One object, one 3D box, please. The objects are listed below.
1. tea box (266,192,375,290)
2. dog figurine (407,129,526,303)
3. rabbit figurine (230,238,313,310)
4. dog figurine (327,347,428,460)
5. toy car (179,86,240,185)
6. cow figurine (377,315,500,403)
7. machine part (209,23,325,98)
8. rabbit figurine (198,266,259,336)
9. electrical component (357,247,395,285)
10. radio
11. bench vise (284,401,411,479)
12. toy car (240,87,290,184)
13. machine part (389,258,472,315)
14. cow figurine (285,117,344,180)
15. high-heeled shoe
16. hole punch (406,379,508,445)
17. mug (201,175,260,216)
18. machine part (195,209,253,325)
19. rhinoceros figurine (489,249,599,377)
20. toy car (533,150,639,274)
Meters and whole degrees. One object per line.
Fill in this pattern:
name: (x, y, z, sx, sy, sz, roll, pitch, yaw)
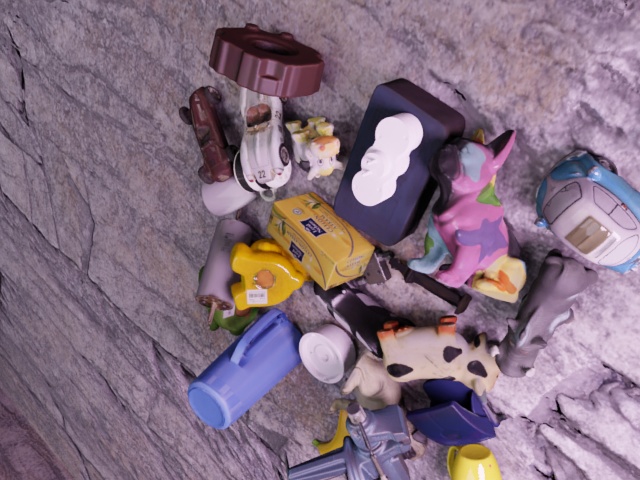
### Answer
tea box: (-0.002, -0.003, 0.923, 0.170, 0.098, 0.068, 43, 132, 27)
dog figurine: (0.220, -0.039, 0.731, 0.109, 0.191, 0.219, -140, 66, -69)
rabbit figurine: (-0.091, 0.039, 1.012, 0.162, 0.173, 0.121, -11, 109, -3)
dog figurine: (0.133, 0.296, 0.978, 0.191, 0.121, 0.172, 30, 131, 9)
toy car: (-0.212, -0.202, 1.019, 0.089, 0.053, 0.202, -30, 73, 28)
cow figurine: (0.196, 0.186, 0.843, 0.195, 0.085, 0.127, -7, 98, 16)
machine part: (-0.080, -0.279, 0.832, 0.179, 0.179, 0.056, 35, 127, 23)
rabbit figurine: (-0.206, 0.120, 1.184, 0.170, 0.121, 0.158, 38, 138, 45)
electrical component: (0.095, 0.048, 0.932, 0.094, 0.021, 0.063, -18, 97, 43)
radio: (0.114, -0.110, 0.810, 0.131, 0.073, 0.229, 36, 130, 22)
bench vise: (0.043, 0.372, 0.901, 0.241, 0.129, 0.223, -21, 130, 8)
toy car: (-0.097, -0.192, 0.911, 0.074, 0.056, 0.201, -11, 71, 23)
machine part: (0.172, 0.070, 0.851, 0.139, 0.084, 0.039, 31, 86, 14)
cow figurine: (-0.007, -0.135, 0.854, 0.167, 0.068, 0.098, -116, 16, -64)
high-heeled shoe: (0.089, 0.150, 0.967, 0.248, 0.086, 0.145, 44, 168, -7)
hole punch: (0.222, 0.296, 0.897, 0.142, 0.092, 0.115, -34, 90, 40)
mug: (-0.169, -0.109, 1.053, 0.107, 0.081, 0.109, -11, 95, 32)
machine part: (-0.186, 0.047, 1.055, 0.079, 0.243, 0.079, 10, 154, 5)
rhinoceros figurine: (0.300, 0.104, 0.725, 0.073, 0.112, 0.190, 31, 119, 23)
toy car: (0.328, -0.023, 0.648, 0.162, 0.103, 0.109, 49, 134, 14)
